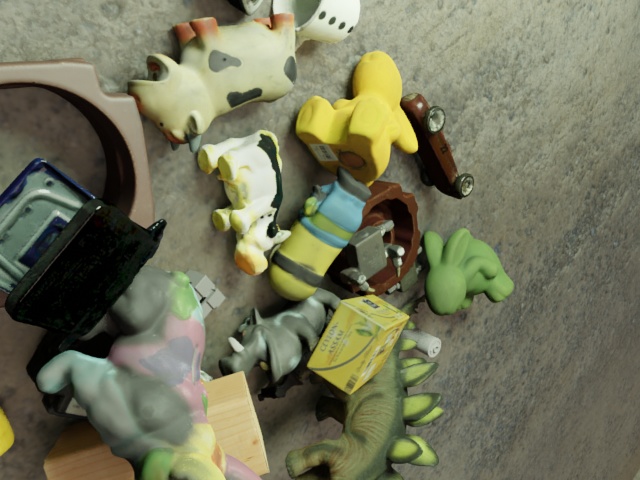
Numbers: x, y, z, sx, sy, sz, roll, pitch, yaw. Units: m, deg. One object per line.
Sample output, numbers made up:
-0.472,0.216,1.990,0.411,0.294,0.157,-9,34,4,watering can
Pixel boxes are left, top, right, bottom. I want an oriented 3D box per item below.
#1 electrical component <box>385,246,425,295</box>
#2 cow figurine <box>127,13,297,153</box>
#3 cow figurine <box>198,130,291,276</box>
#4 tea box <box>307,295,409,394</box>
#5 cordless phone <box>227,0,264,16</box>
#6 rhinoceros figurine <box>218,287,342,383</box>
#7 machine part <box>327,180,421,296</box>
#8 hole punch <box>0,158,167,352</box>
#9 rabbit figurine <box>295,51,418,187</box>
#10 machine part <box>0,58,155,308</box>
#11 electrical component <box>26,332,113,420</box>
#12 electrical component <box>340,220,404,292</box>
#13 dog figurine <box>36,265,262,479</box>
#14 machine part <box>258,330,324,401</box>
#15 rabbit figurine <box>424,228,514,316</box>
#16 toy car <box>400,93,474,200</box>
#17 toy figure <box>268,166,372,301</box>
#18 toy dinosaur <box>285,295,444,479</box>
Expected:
0.140,0.051,0.900,0.094,0.021,0.063,-33,123,-27,electrical component
-0.111,-0.170,0.576,0.195,0.086,0.127,-23,111,-33,cow figurine
-0.079,-0.044,0.655,0.098,0.068,0.167,-31,123,-36,cow figurine
0.056,0.132,0.715,0.098,0.068,0.169,-61,163,5,tea box
-0.031,-0.308,0.528,0.088,0.184,0.146,32,83,-37,cordless phone
-0.048,0.123,0.709,0.190,0.112,0.073,-39,155,-40,rhinoceros figurine
0.079,-0.002,0.809,0.179,0.056,0.179,-15,114,-37,machine part
-0.212,0.010,0.442,0.142,0.092,0.115,-57,162,-14,hole punch
0.071,-0.165,0.714,0.162,0.122,0.173,39,59,-44,rabbit figurine
-0.263,-0.054,0.481,0.201,0.087,0.201,-18,117,-35,machine part
-0.239,0.126,0.579,0.114,0.058,0.134,32,83,-40,electrical component
0.073,0.025,0.743,0.102,0.045,0.078,-25,122,-34,electrical component
-0.129,0.143,0.486,0.191,0.219,0.108,-57,154,-10,dog figurine
-0.029,0.175,0.769,0.039,0.084,0.139,46,56,0,machine part
0.236,0.058,0.903,0.170,0.121,0.159,-26,105,-48,rabbit figurine
0.175,-0.140,0.821,0.053,0.089,0.202,-50,128,-13,toy car
-0.005,-0.004,0.694,0.082,0.089,0.180,37,107,0,toy figure
0.081,0.244,0.797,0.471,0.199,0.104,-70,155,-45,toy dinosaur
